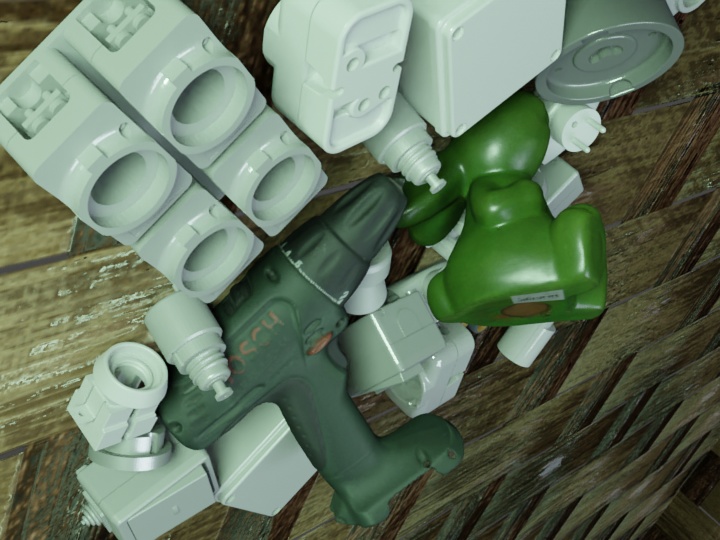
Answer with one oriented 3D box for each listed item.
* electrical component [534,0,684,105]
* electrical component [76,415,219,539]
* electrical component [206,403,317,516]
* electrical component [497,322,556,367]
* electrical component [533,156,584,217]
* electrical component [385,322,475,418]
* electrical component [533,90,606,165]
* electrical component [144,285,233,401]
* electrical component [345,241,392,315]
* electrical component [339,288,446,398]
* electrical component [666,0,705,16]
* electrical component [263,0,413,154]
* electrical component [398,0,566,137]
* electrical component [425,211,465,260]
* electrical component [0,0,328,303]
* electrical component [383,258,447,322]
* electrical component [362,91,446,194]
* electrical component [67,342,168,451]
[{"bbox_3d":[0.173,-0.173,0.781,0.108,0.060,0.108,-10,160,-4],"label":"electrical component"},{"bbox_3d":[-0.155,0.159,0.776,0.096,0.061,0.061,-36,151,-21],"label":"electrical component"},{"bbox_3d":[-0.073,0.139,0.875,0.108,0.056,0.109,-47,153,0],"label":"electrical component"},{"bbox_3d":[0.190,0.061,1.171,0.043,0.043,0.081,1,127,-56],"label":"electrical component"},{"bbox_3d":[0.142,-0.068,0.921,0.083,0.047,0.075,-45,152,-2],"label":"electrical component"},{"bbox_3d":[0.060,0.090,1.008,0.059,0.054,0.095,-26,147,-36],"label":"electrical component"},{"bbox_3d":[0.163,-0.118,0.848,0.043,0.079,0.077,28,104,-41],"label":"electrical component"},{"bbox_3d":[-0.105,0.048,0.686,0.040,0.078,0.040,-30,161,-11],"label":"electrical component"},{"bbox_3d":[0.000,0.000,0.806,0.045,0.045,0.055,-32,150,-27],"label":"electrical component"},{"bbox_3d":[0.013,0.067,0.869,0.062,0.061,0.096,-23,173,-45],"label":"electrical component"},{"bbox_3d":[0.240,-0.236,0.821,0.095,0.059,0.053,-43,153,-9],"label":"electrical component"},{"bbox_3d":[-0.015,-0.122,0.601,0.054,0.059,0.095,-29,148,-32],"label":"electrical component"},{"bbox_3d":[0.076,-0.158,0.688,0.109,0.056,0.108,-39,152,-16],"label":"electrical component"},{"bbox_3d":[0.091,-0.033,0.881,0.078,0.057,0.058,-27,147,-35],"label":"electrical component"},{"bbox_3d":[-0.095,-0.060,0.565,0.105,0.060,0.186,-46,154,-2],"label":"electrical component"},{"bbox_3d":[0.065,0.019,0.903,0.077,0.044,0.079,-26,-176,-37],"label":"electrical component"},{"bbox_3d":[0.028,-0.083,0.704,0.040,0.078,0.040,-36,166,-10],"label":"electrical component"},{"bbox_3d":[-0.153,0.079,0.690,0.066,0.048,0.055,-15,147,-47],"label":"electrical component"}]
